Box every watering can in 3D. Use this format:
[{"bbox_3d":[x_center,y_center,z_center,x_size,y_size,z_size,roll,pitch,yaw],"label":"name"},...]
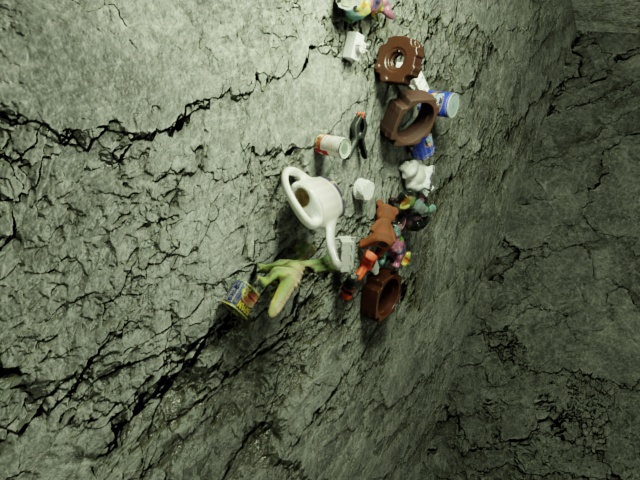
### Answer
[{"bbox_3d":[0.005,-0.079,1.577,0.349,0.102,0.227,58,33,6],"label":"watering can"}]

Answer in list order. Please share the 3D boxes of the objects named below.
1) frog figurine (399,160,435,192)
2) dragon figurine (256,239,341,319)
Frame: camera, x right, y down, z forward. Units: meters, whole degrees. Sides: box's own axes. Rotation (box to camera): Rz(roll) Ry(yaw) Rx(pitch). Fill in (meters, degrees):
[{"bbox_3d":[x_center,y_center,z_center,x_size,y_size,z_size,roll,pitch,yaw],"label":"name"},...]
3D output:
[{"bbox_3d":[0.394,-0.278,2.182,0.159,0.124,0.136,13,105,-20],"label":"frog figurine"},{"bbox_3d":[-0.055,0.098,1.526,0.243,0.417,0.120,-21,114,-2],"label":"dragon figurine"}]
